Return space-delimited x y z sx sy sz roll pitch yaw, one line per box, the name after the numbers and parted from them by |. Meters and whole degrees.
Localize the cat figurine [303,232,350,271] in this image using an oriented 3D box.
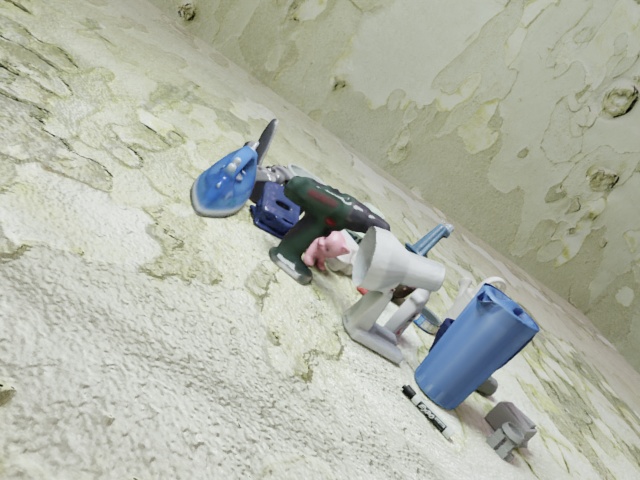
0.012 0.005 1.310 0.067 0.117 0.127 24 21 -38 | cat figurine

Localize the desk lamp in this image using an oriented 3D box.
0.132 0.101 1.131 0.204 0.213 0.118 32 17 -17 | desk lamp

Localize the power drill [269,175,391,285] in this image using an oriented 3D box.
0.001 -0.015 1.183 0.229 0.208 0.076 38 17 3 | power drill

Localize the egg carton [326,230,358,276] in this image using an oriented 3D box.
0.043 0.020 1.414 0.108 0.069 0.150 19 24 -46 | egg carton

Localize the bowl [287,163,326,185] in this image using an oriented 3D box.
-0.044 -0.147 1.672 0.168 0.074 0.167 34 17 -12 | bowl

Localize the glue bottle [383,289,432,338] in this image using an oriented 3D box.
0.203 0.141 1.240 0.037 0.173 0.078 43 18 19 | glue bottle

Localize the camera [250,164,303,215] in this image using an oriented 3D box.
-0.102 -0.124 1.447 0.136 0.100 0.144 46 19 27 | camera

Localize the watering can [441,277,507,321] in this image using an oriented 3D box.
0.429 0.172 1.578 0.101 0.194 0.172 15 28 -52 | watering can

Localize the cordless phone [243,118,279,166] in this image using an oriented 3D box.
-0.153 -0.243 1.513 0.094 0.185 0.147 32 17 -15 | cordless phone

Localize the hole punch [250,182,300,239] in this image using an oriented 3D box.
-0.095 -0.067 1.329 0.109 0.091 0.101 28 19 -30 | hole punch

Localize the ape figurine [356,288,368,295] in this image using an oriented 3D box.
0.145 0.105 1.358 0.076 0.092 0.077 29 18 -25 | ape figurine

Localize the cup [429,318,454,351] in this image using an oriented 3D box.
0.289 0.241 1.285 0.091 0.095 0.118 39 17 7 | cup

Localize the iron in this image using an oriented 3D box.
-0.192 -0.141 1.240 0.119 0.141 0.258 35 17 -7 | iron

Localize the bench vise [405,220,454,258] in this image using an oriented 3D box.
0.279 0.041 1.577 0.121 0.219 0.208 42 17 15 | bench vise
